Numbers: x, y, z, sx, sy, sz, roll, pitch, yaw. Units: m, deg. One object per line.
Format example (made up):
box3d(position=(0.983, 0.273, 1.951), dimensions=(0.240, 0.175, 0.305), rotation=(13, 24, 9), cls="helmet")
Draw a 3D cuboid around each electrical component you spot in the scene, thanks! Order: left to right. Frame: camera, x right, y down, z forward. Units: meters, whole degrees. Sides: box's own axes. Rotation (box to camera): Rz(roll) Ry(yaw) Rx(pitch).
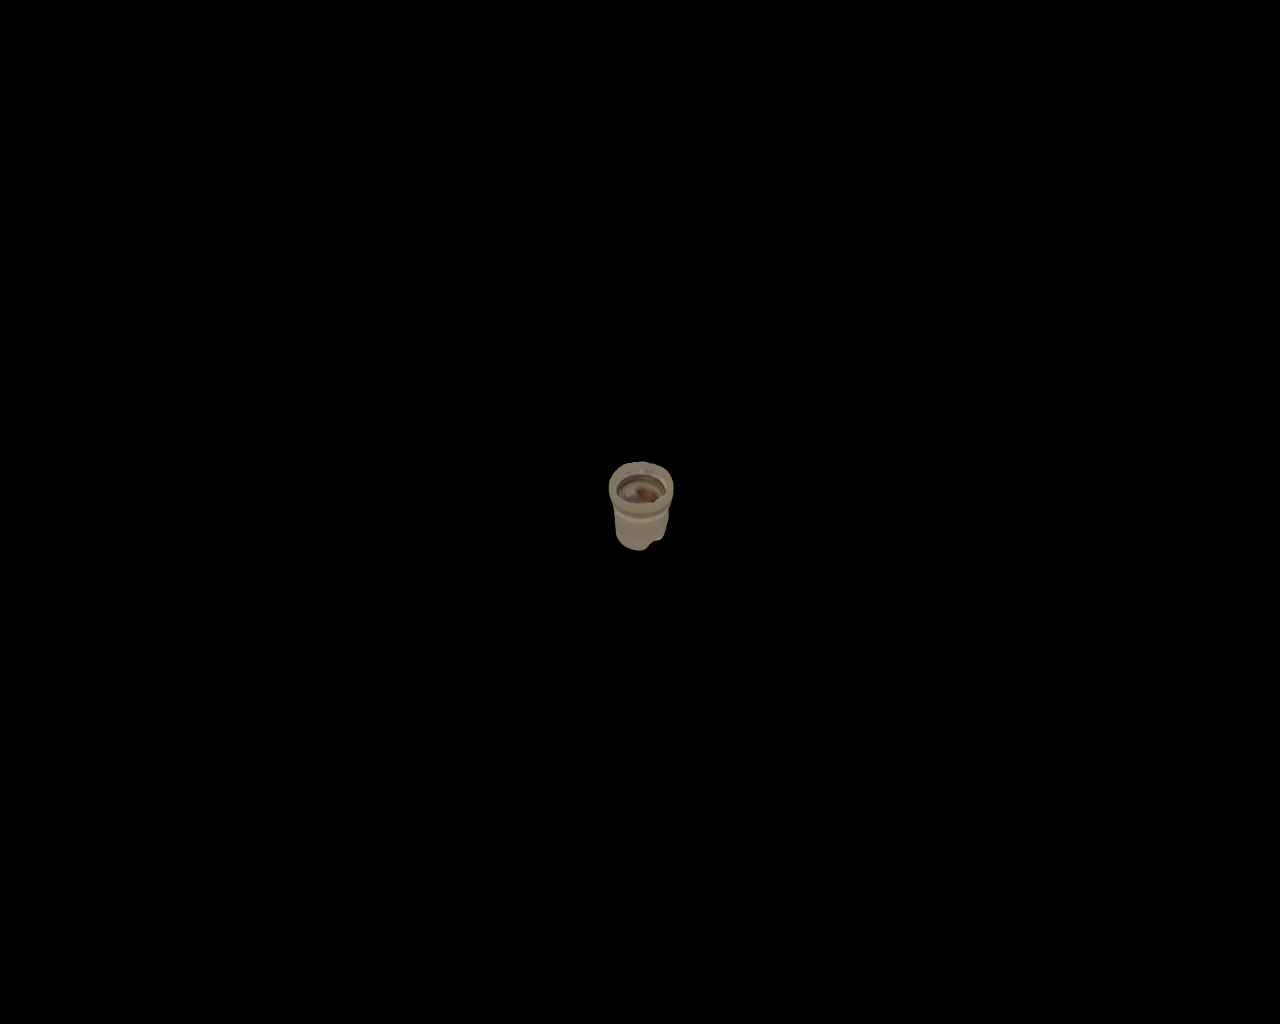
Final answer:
box3d(position=(0.001, -0.003, 0.650), dimensions=(0.040, 0.040, 0.046), rotation=(0, -44, 0), cls="electrical component")
